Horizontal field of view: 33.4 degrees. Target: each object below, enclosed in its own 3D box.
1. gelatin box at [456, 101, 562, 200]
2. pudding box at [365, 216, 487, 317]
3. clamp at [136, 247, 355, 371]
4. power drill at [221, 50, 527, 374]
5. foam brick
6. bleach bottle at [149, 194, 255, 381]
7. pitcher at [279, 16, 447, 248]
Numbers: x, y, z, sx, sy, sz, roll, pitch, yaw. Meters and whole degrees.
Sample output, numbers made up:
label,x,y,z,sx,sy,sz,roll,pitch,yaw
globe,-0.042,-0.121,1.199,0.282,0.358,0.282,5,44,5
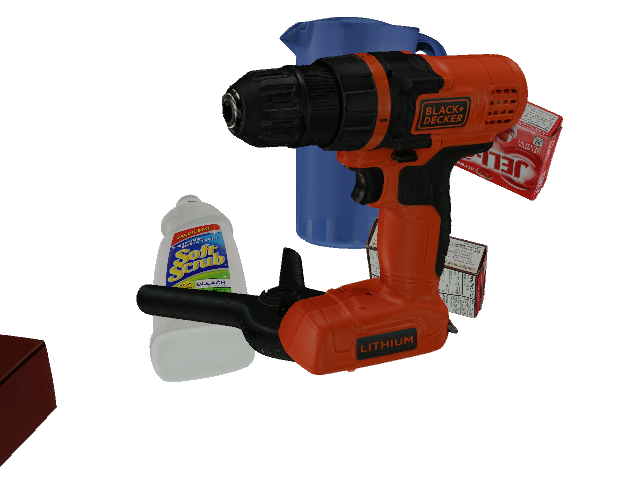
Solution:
label,x,y,z,sx,sy,sz,roll,pitch,yaw
gelatin box,0.134,-0.078,0.813,0.089,0.030,0.073,28,-32,18
pudding box,0.102,0.027,1.027,0.113,0.039,0.090,13,-29,14
clamp,-0.030,0.054,0.886,0.164,0.036,0.210,-20,27,-40
power drill,0.024,-0.016,0.609,0.184,0.188,0.057,-7,32,-27
foam brick,-0.211,0.100,0.668,0.053,0.051,0.078,6,29,21
bleach bottle,-0.131,0.034,1.098,0.102,0.068,0.251,-9,37,-7
pitcher,0.043,-0.118,1.159,0.149,0.243,0.144,8,12,27
